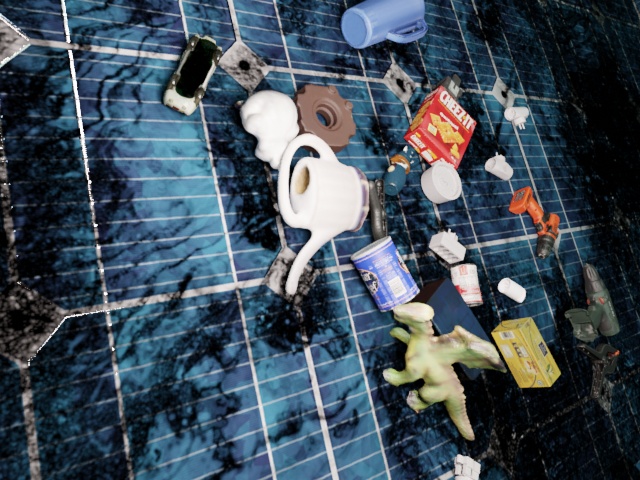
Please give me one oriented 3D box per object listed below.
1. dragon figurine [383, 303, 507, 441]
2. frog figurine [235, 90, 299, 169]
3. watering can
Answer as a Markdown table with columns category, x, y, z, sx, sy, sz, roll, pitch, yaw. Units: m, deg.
| category | x | y | z | sx | sy | sz | roll | pitch | yaw |
| --- | --- | --- | --- | --- | --- | --- | --- | --- | --- |
| dragon figurine | 0.282 | 0.281 | 1.103 | 0.408 | 0.239 | 0.125 | 46 | 50 | -10 |
| frog figurine | -0.104 | -0.237 | 1.106 | 0.136 | 0.121 | 0.162 | 16 | 52 | -50 |
| watering can | 0.003 | -0.057 | 1.124 | 0.224 | 0.103 | 0.350 | 5 | 80 | -36 |
